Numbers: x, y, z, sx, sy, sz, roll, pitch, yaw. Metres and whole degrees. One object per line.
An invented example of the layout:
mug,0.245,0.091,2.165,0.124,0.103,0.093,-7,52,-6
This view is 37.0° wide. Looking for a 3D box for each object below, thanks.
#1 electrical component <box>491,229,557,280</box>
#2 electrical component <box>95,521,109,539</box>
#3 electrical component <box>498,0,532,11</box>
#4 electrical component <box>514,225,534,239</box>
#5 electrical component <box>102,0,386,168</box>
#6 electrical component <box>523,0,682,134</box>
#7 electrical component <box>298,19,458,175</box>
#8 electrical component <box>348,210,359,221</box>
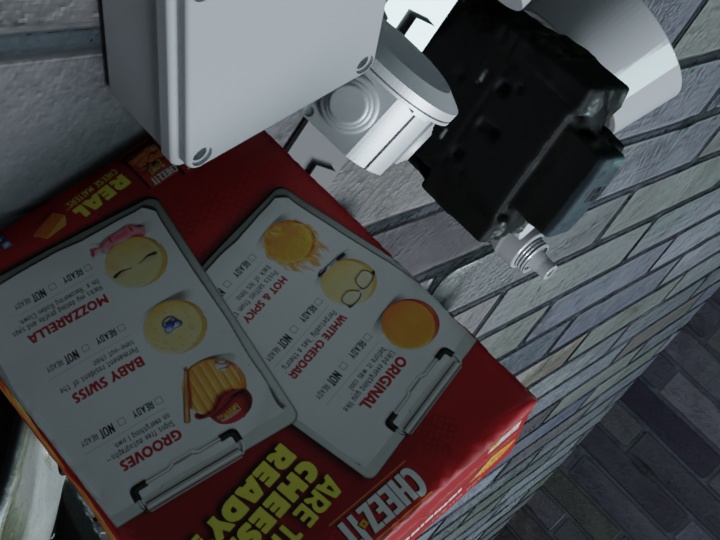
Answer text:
electrical component,0.154,-0.018,0.992,0.043,0.062,0.043,-38,160,-17
electrical component,-0.223,0.240,0.780,0.108,0.056,0.109,-47,160,8
electrical component,0.056,-0.165,0.519,0.074,0.052,0.138,-44,161,1
electrical component,0.142,-0.094,0.815,0.089,0.061,0.150,-40,160,-12
electrical component,-0.043,-0.111,0.426,0.109,0.056,0.108,-34,158,-26
electrical component,0.143,-0.134,0.677,0.060,0.108,0.108,-38,160,-1
electrical component,0.005,-0.090,0.532,0.051,0.080,0.080,-46,161,20
electrical component,-0.021,0.004,0.709,0.080,0.051,0.080,-39,160,-17
